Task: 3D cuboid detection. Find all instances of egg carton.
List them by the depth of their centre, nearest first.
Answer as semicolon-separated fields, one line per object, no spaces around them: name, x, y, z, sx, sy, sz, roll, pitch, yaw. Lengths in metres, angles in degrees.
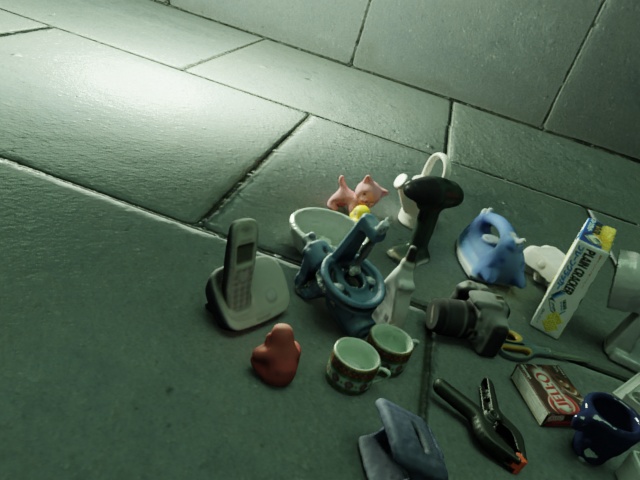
egg carton;0.552;0.070;1.367;0.107;0.069;0.150;-1;33;-30

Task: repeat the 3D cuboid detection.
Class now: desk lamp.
desk lamp;0.647;0.145;1.136;0.202;0.213;0.118;28;30;18

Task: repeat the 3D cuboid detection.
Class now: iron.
iron;0.395;0.000;1.327;0.119;0.141;0.258;9;29;-15

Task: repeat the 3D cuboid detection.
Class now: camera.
camera;0.269;0.131;1.065;0.137;0.101;0.143;10;29;-14

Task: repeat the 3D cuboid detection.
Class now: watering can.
watering can;0.265;-0.122;1.415;0.173;0.194;0.100;-10;38;-41

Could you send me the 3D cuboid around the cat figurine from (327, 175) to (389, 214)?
cat figurine;0.094;-0.112;1.379;0.127;0.118;0.067;27;30;18

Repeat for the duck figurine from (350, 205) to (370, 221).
duck figurine;0.087;-0.038;1.278;0.077;0.086;0.105;22;29;9

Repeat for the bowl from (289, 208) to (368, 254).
bowl;0.011;0.004;1.171;0.167;0.075;0.167;14;28;-7

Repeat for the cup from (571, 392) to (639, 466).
cup;0.414;0.294;0.864;0.118;0.095;0.091;5;31;-22

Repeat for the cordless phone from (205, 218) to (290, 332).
cordless phone;-0.104;0.045;0.917;0.094;0.185;0.148;34;32;28

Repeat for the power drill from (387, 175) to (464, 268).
power drill;0.223;-0.047;1.241;0.075;0.208;0.230;34;32;29

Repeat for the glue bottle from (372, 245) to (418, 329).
glue bottle;0.136;0.085;0.995;0.037;0.173;0.078;2;32;-26

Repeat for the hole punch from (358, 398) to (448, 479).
hole punch;0.113;0.268;0.743;0.101;0.091;0.108;8;30;-18

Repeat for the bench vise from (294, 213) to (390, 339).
bench vise;0.033;0.035;0.977;0.206;0.220;0.122;32;31;24

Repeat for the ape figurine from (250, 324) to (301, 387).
ape figurine;-0.059;0.161;0.835;0.078;0.092;0.076;6;30;-20
